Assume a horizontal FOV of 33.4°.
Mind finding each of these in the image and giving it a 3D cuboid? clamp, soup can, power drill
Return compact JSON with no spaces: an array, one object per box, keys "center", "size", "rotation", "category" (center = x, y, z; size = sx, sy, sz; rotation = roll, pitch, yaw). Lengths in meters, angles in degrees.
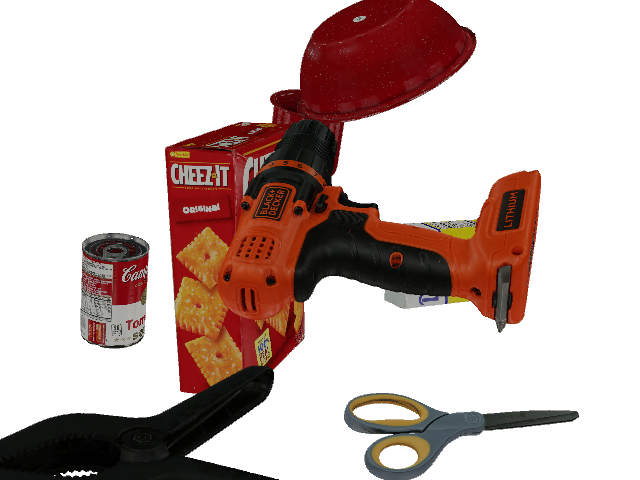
[{"center":[-0.095,0.118,0.586],"size":[0.209,0.036,0.165],"rotation":[-1,21,-15],"category":"clamp"},{"center":[-0.213,0.052,1.101],"size":[0.068,0.102,0.068],"rotation":[5,21,-2],"category":"soup can"},{"center":[0.042,-0.014,0.678],"size":[0.188,0.057,0.184],"rotation":[4,41,13],"category":"power drill"}]

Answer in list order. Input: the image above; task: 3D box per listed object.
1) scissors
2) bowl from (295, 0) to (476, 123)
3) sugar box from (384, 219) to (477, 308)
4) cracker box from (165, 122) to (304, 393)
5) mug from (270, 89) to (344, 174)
[{"center":[0.119,0.166,0.885],"size":[0.201,0.016,0.096],"rotation":[7,39,1],"category":"scissors"},{"center":[0.044,-0.162,0.887],"size":[0.162,0.055,0.162],"rotation":[-21,27,11],"category":"bowl"},{"center":[0.161,0.024,1.246],"size":[0.175,0.093,0.048],"rotation":[-6,16,-32],"category":"sugar box"},{"center":[-0.068,0.011,0.950],"size":[0.072,0.214,0.164],"rotation":[4,15,18],"category":"cracker box"},{"center":[-0.012,-0.125,1.238],"size":[0.093,0.081,0.117],"rotation":[17,27,17],"category":"mug"}]
